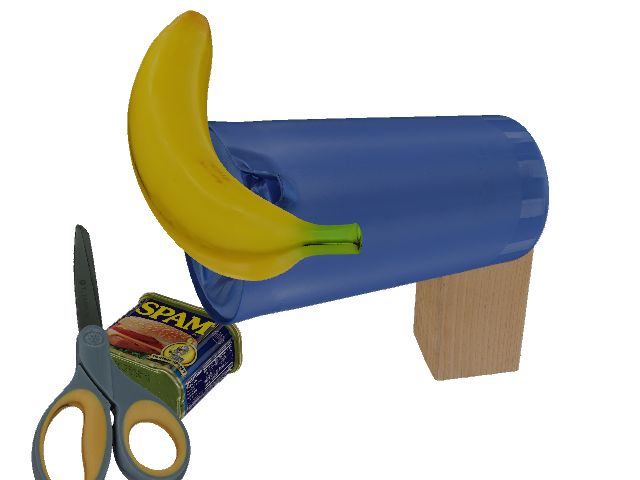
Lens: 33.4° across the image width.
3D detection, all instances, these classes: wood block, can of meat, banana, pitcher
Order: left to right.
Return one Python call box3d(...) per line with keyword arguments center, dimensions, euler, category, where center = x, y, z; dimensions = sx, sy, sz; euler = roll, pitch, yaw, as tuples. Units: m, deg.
box3d(center=(-0.127, 0.093, 0.853), dimensions=(0.102, 0.057, 0.083), euler=(16, 33, 24), category="can of meat")
box3d(center=(-0.052, -0.041, 0.483), dimensions=(0.069, 0.037, 0.198), euler=(-18, 46, -16), category="banana")
box3d(center=(0.026, -0.022, 0.745), dimensions=(0.242, 0.145, 0.149), euler=(-7, 34, -24), category="pitcher")
box3d(center=(0.148, 0.026, 1.046), dimensions=(0.090, 0.206, 0.090), euler=(-6, 32, -9), category="wood block")

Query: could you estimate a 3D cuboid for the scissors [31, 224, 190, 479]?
box3d(center=(-0.118, 0.072, 0.638), dimensions=(0.096, 0.201, 0.016), euler=(13, -45, -10), category="scissors")
